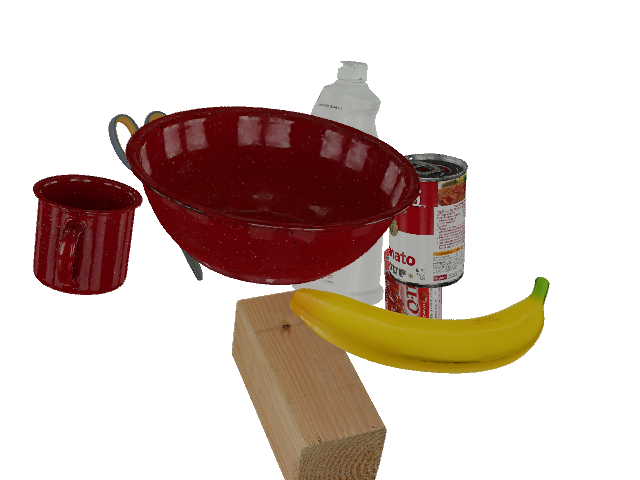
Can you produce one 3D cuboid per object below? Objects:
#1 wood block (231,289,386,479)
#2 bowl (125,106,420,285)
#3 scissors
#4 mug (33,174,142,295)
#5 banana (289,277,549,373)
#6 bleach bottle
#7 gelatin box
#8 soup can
[{"bbox_3d":[-0.017,0.155,1.111,0.090,0.090,0.206,-9,43,-20],"label":"wood block"},{"bbox_3d":[-0.029,-0.021,0.594,0.162,0.055,0.162,7,26,-4],"label":"bowl"},{"bbox_3d":[-0.165,-0.061,1.202,0.016,0.201,0.096,-19,20,44],"label":"scissors"},{"bbox_3d":[-0.206,0.000,0.921,0.093,0.081,0.117,9,20,-5],"label":"mug"},{"bbox_3d":[0.078,0.063,0.751,0.197,0.037,0.069,-1,44,-16],"label":"banana"},{"bbox_3d":[0.028,-0.062,1.133,0.103,0.251,0.067,16,16,36],"label":"bleach bottle"},{"bbox_3d":[0.115,0.057,1.331,0.073,0.089,0.030,23,36,40],"label":"gelatin box"},{"bbox_3d":[0.093,-0.018,0.932,0.068,0.102,0.068,-1,22,0],"label":"soup can"}]
